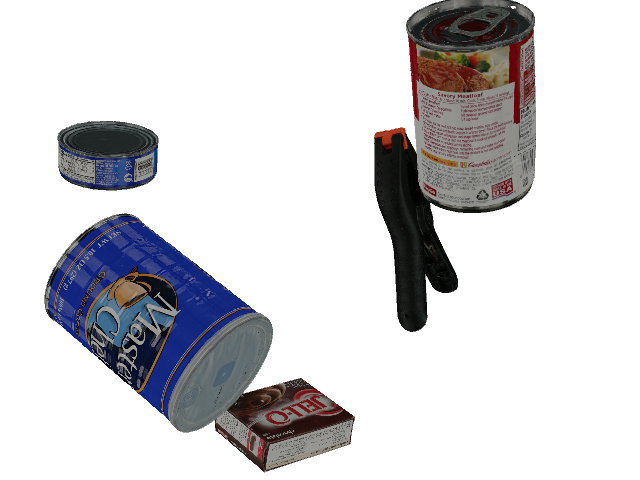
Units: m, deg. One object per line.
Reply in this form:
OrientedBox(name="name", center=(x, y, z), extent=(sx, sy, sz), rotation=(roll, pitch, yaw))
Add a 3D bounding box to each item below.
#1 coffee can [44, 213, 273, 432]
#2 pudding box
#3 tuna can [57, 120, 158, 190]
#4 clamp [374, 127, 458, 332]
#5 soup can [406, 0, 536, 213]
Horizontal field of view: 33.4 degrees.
OrientedBox(name="coffee can", center=(-0.121, 0.060, 0.797), extent=(0.140, 0.103, 0.102), rotation=(36, 15, 22))
OrientedBox(name="pudding box", center=(-0.036, 0.183, 1.072), extent=(0.113, 0.039, 0.090), rotation=(-12, 27, -37))
OrientedBox(name="tuna can", center=(-0.184, -0.074, 0.926), extent=(0.086, 0.034, 0.086), rotation=(5, 25, -2))
OrientedBox(name="clamp", center=(0.076, -0.008, 0.922), extent=(0.039, 0.171, 0.120), rotation=(-14, 18, 20))
OrientedBox(name="soup can", center=(0.085, -0.075, 0.593), extent=(0.068, 0.102, 0.068), rotation=(-6, 34, 3))
